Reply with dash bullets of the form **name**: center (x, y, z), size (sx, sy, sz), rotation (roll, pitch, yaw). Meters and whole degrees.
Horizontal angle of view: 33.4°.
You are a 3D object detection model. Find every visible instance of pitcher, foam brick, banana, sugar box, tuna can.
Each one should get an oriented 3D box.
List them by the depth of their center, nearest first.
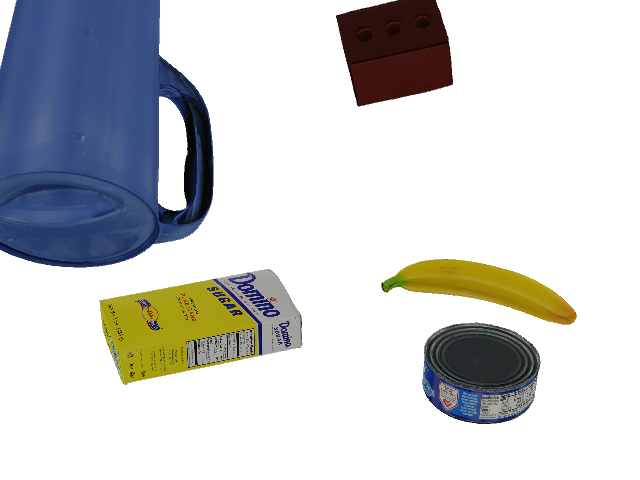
- **tuna can**: center (0.119, 0.099, 0.798), size (0.086, 0.034, 0.086), rotation (1, 29, -1)
- **pitcher**: center (-0.171, -0.109, 0.806), size (0.145, 0.243, 0.149), rotation (-12, -31, 20)
- **foam brick**: center (0.057, -0.144, 0.808), size (0.078, 0.053, 0.051), rotation (-13, -34, 3)
- **sugar box**: center (-0.114, 0.079, 1.021), size (0.176, 0.048, 0.093), rotation (-13, 33, -17)
- **banana**: center (0.165, 0.051, 1.107), size (0.198, 0.037, 0.069), rotation (8, 39, 11)
